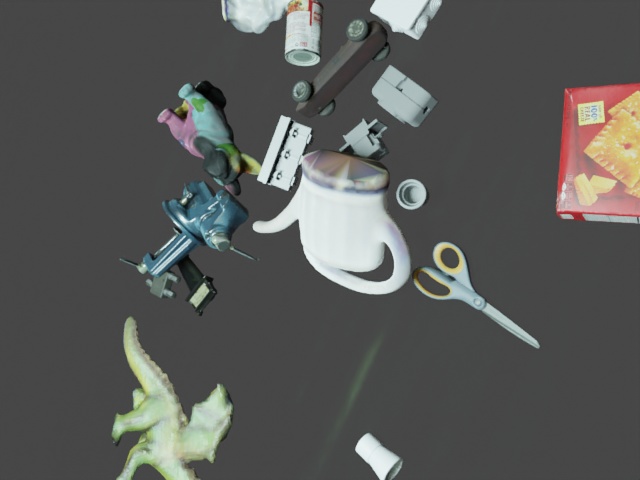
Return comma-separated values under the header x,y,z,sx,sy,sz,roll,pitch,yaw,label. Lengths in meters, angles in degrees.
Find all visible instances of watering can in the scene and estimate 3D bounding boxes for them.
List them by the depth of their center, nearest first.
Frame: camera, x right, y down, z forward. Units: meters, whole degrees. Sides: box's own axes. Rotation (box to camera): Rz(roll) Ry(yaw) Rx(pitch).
x,y,z,sx,sy,sz,roll,pitch,yaw,label
0.003,-0.042,0.836,0.350,0.105,0.220,24,124,36,watering can

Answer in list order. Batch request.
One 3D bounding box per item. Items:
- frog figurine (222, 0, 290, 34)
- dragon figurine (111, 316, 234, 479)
x,y,z,sx,sy,sz,roll,pitch,yaw,label
-0.112,-0.481,1.022,0.159,0.121,0.140,-2,70,-2,frog figurine
-0.272,0.335,0.993,0.242,0.121,0.415,-13,76,14,dragon figurine
